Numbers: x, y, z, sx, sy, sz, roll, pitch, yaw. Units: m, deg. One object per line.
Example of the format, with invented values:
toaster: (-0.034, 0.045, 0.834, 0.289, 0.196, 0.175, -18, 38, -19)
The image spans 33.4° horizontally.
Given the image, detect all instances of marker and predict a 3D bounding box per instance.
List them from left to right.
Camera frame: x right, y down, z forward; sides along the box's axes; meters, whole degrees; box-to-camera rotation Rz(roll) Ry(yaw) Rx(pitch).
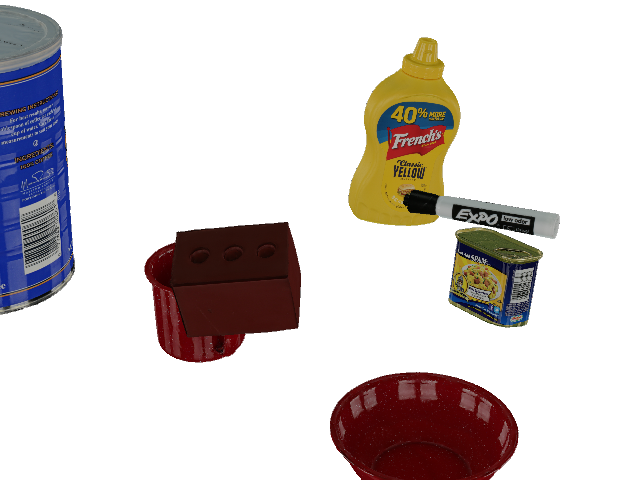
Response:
marker: (0.121, -0.021, 0.816, 0.121, 0.020, 0.020, 12, 5, 23)

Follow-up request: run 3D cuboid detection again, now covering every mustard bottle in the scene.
mustard bottle: (0.090, -0.110, 1.075, 0.096, 0.192, 0.058, 3, 28, -12)

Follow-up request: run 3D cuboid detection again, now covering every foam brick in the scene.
foam brick: (-0.054, 0.026, 0.705, 0.078, 0.051, 0.053, -5, 41, 4)

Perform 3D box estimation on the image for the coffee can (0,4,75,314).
coffee can: (-0.187, -0.045, 0.572, 0.103, 0.140, 0.103, 3, 28, -2)

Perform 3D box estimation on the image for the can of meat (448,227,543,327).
can of meat: (0.193, 0.041, 1.190, 0.057, 0.084, 0.102, -8, 23, -36)

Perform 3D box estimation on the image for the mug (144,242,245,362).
mug: (-0.103, 0.061, 0.958, 0.093, 0.081, 0.117, -18, 35, -27)

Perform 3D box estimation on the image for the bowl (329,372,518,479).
bowl: (0.089, 0.181, 0.928, 0.162, 0.055, 0.162, -1, 28, 0)
